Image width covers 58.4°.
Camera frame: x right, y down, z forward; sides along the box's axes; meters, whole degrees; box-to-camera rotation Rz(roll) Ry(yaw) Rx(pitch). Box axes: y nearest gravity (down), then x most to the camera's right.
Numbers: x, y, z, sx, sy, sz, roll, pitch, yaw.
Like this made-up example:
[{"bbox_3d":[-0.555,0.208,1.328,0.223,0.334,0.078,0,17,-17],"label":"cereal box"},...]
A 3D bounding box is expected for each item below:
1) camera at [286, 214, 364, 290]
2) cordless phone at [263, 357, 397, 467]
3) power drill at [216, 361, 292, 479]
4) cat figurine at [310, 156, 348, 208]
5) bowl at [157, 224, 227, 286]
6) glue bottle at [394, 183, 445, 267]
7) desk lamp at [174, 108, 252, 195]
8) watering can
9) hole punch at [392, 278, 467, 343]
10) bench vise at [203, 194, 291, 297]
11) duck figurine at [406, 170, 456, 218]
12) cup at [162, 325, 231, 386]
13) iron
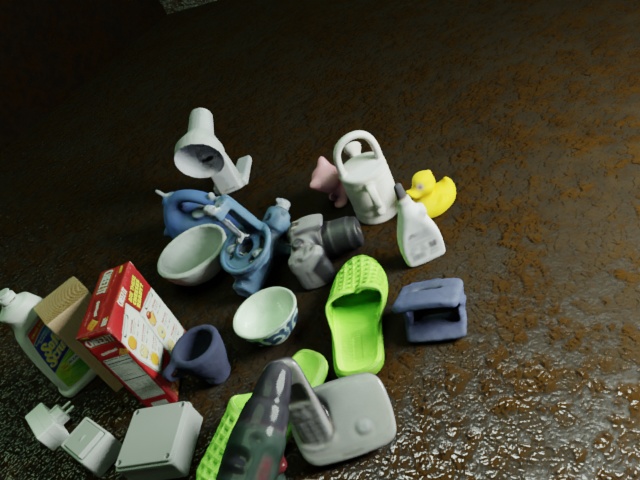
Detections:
[{"bbox_3d":[0.010,0.004,1.112,0.136,0.101,0.143,-17,38,14],"label":"camera"},{"bbox_3d":[0.013,0.218,0.782,0.147,0.185,0.094,-23,37,7],"label":"cordless phone"},{"bbox_3d":[-0.055,0.298,0.709,0.075,0.209,0.230,-3,43,30],"label":"power drill"},{"bbox_3d":[0.038,-0.136,1.249,0.128,0.118,0.067,-29,37,-2],"label":"cat figurine"},{"bbox_3d":[-0.267,0.045,1.259,0.167,0.075,0.167,-17,38,14],"label":"bowl"},{"bbox_3d":[0.161,-0.031,0.998,0.078,0.173,0.037,-24,37,6],"label":"glue bottle"},{"bbox_3d":[-0.275,-0.218,1.463,0.117,0.214,0.203,-17,38,14],"label":"desk lamp"},{"bbox_3d":[0.085,-0.137,1.155,0.101,0.194,0.172,-37,37,-12],"label":"watering can"},{"bbox_3d":[0.173,0.098,0.905,0.108,0.091,0.101,-11,40,22],"label":"hole punch"},{"bbox_3d":[-0.145,-0.024,1.142,0.121,0.220,0.207,-7,41,26],"label":"bench vise"},{"bbox_3d":[0.213,-0.099,1.121,0.104,0.086,0.077,-34,37,-8],"label":"duck figurine"},{"bbox_3d":[-0.207,0.219,0.996,0.118,0.095,0.091,-42,39,-18],"label":"cup"},{"bbox_3d":[-0.269,-0.066,1.338,0.257,0.142,0.119,0,45,32],"label":"iron"}]
